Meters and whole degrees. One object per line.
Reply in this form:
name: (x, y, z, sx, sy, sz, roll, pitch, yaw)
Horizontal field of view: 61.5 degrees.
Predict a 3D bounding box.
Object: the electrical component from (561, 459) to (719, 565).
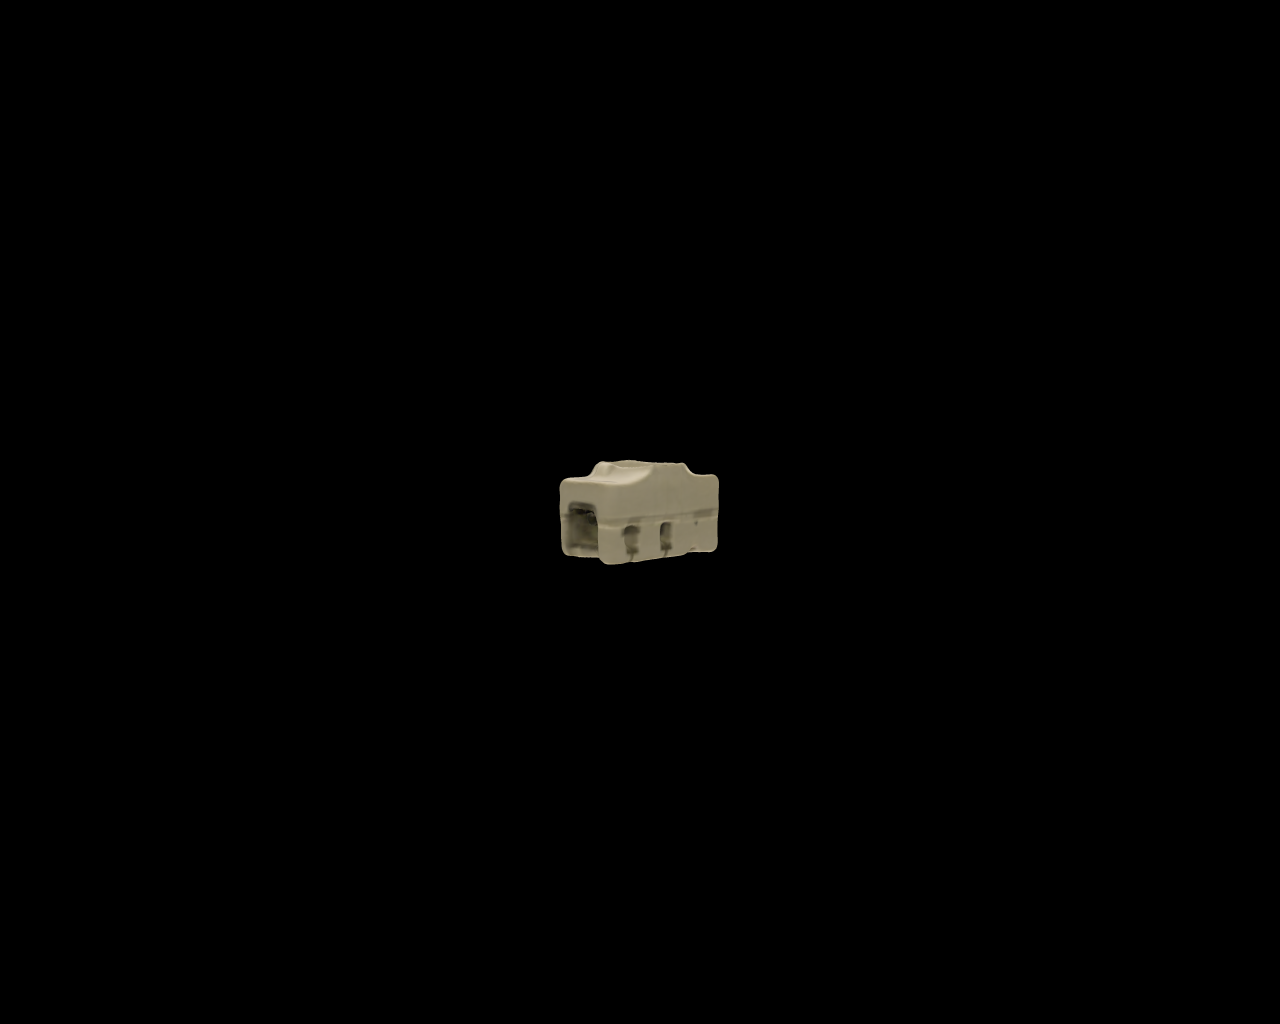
electrical component: (0.001, -0.003, 0.650, 0.090, 0.055, 0.050, -5, 8, -40)
